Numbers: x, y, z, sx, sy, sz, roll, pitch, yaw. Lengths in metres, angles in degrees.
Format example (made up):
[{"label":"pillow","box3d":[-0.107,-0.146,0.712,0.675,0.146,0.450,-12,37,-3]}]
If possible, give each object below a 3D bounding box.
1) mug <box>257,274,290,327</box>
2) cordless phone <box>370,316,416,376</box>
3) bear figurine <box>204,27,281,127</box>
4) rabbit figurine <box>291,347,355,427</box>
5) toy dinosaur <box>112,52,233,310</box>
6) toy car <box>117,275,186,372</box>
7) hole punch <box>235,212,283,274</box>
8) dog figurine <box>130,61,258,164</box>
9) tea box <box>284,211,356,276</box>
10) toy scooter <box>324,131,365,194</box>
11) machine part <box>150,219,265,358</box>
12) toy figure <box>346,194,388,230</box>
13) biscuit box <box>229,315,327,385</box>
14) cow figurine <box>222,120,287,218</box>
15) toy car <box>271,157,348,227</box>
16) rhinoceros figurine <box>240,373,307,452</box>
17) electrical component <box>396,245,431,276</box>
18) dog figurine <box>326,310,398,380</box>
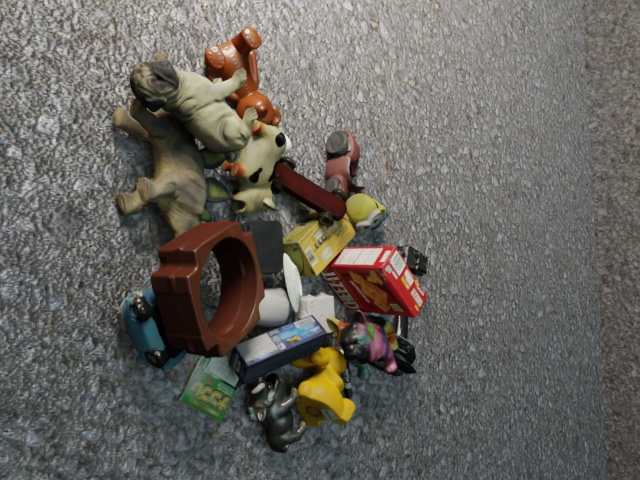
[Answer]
[{"label":"mug","box3d":[-0.126,0.125,1.095,0.107,0.081,0.109,4,87,-37]},{"label":"cordless phone","box3d":[0.194,0.254,1.415,0.146,0.089,0.184,34,53,-37]},{"label":"bear figurine","box3d":[-0.148,-0.299,1.073,0.120,0.132,0.195,-32,106,-17]},{"label":"rabbit figurine","box3d":[0.002,0.308,1.206,0.162,0.122,0.173,50,41,-19]},{"label":"toy dinosaur","box3d":[-0.255,-0.095,0.969,0.198,0.105,0.470,-8,97,-48]},{"label":"toy car","box3d":[-0.291,0.140,0.910,0.109,0.103,0.161,-59,138,-50]},{"label":"hole punch","box3d":[-0.145,0.014,1.080,0.116,0.092,0.142,0,93,-38]},{"label":"dog figurine","box3d":[-0.218,-0.209,0.901,0.190,0.121,0.172,-17,90,-42]},{"label":"tea box","box3d":[-0.003,-0.004,1.231,0.169,0.068,0.098,-44,117,-38]},{"label":"toy scooter","box3d":[0.067,-0.167,1.306,0.135,0.075,0.184,25,67,-50]},{"label":"machine part","box3d":[-0.185,0.080,0.917,0.201,0.087,0.200,-45,130,-58]},{"label":"toy figure","box3d":[0.114,-0.067,1.318,0.082,0.089,0.180,-59,168,12]},{"label":"biscuit box","box3d":[-0.082,0.218,1.092,0.202,0.059,0.062,-15,138,-37]},{"label":"cow figurine","box3d":[-0.127,-0.137,1.088,0.127,0.086,0.194,19,99,-36]},{"label":"toy car","box3d":[-0.032,-0.106,1.187,0.202,0.053,0.089,30,63,-5]},{"label":"rhinoceros figurine","box3d":[-0.102,0.347,1.115,0.112,0.073,0.190,-29,109,-30]},{"label":"electrical component","box3d":[0.205,0.052,1.400,0.134,0.115,0.058,26,67,-43]},{"label":"dog figurine","box3d":[0.098,0.215,1.243,0.192,0.109,0.219,-83,150,-44]}]
